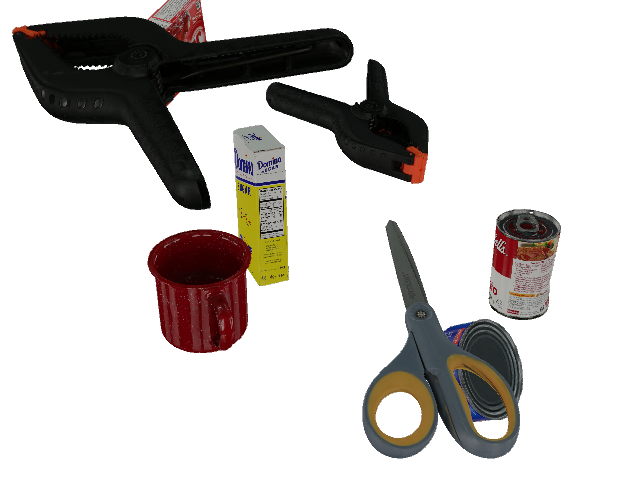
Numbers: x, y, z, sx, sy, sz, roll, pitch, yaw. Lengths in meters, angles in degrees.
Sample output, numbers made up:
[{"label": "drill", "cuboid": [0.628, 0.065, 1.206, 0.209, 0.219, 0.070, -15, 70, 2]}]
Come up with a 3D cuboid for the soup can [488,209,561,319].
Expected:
[{"label": "soup can", "cuboid": [0.220, 0.026, 1.156, 0.068, 0.102, 0.068, 0, 30, 0]}]

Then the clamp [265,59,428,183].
[{"label": "clamp", "cuboid": [0.029, -0.103, 0.925, 0.120, 0.039, 0.172, -16, 40, -15]}]

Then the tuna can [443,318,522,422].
[{"label": "tuna can", "cuboid": [0.134, 0.112, 0.911, 0.085, 0.086, 0.034, 0, -12, -44]}]

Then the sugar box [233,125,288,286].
[{"label": "sugar box", "cuboid": [-0.073, -0.043, 1.305, 0.048, 0.176, 0.093, -12, 26, -17]}]

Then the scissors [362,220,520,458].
[{"label": "scissors", "cuboid": [0.047, 0.059, 0.648, 0.096, 0.016, 0.202, -18, 43, -16]}]

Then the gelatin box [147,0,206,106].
[{"label": "gelatin box", "cuboid": [-0.141, -0.183, 1.016, 0.030, 0.073, 0.089, 16, 47, 20]}]

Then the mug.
[{"label": "mug", "cuboid": [-0.103, 0.054, 0.968, 0.093, 0.081, 0.117, -15, 37, -22]}]

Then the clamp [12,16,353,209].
[{"label": "clamp", "cuboid": [-0.095, -0.101, 0.643, 0.210, 0.036, 0.164, 24, 49, 31]}]
